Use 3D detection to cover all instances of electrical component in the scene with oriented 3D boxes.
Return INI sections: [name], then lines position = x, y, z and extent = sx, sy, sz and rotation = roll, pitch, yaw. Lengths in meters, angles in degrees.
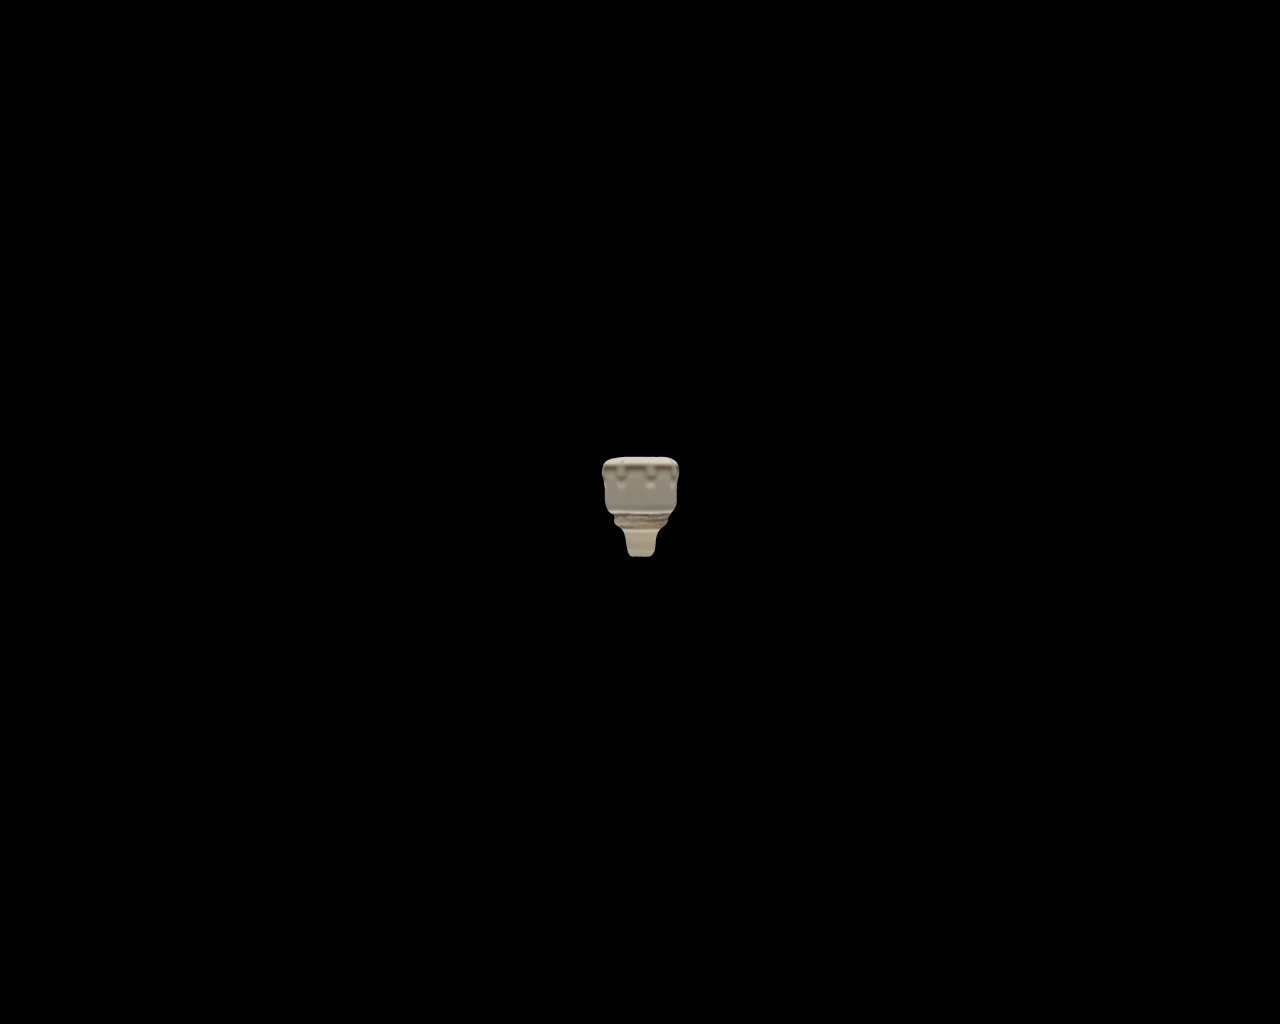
[electrical component]
position = 0.001, -0.003, 0.650
extent = 0.048, 0.062, 0.048
rotation = 0, 2, 0
